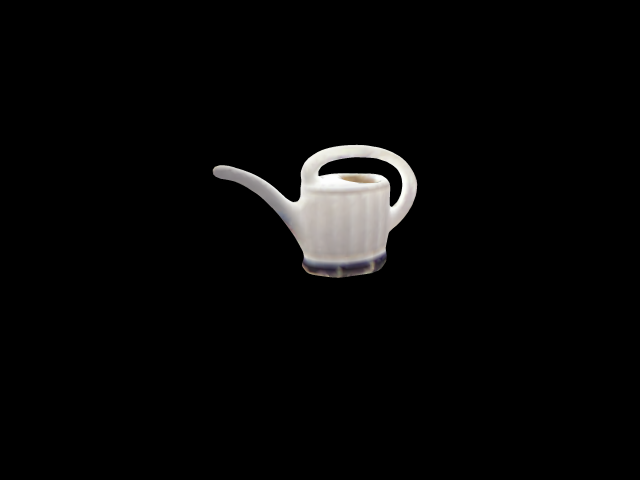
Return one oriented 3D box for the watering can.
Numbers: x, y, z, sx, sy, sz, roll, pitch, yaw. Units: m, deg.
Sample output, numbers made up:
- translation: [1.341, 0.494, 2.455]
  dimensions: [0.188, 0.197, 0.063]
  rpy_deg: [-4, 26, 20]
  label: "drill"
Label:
- translation: [0.003, -0.043, 0.850]
  dimensions: [0.348, 0.221, 0.105]
  rpy_deg: [-6, 18, -19]
  label: "watering can"
